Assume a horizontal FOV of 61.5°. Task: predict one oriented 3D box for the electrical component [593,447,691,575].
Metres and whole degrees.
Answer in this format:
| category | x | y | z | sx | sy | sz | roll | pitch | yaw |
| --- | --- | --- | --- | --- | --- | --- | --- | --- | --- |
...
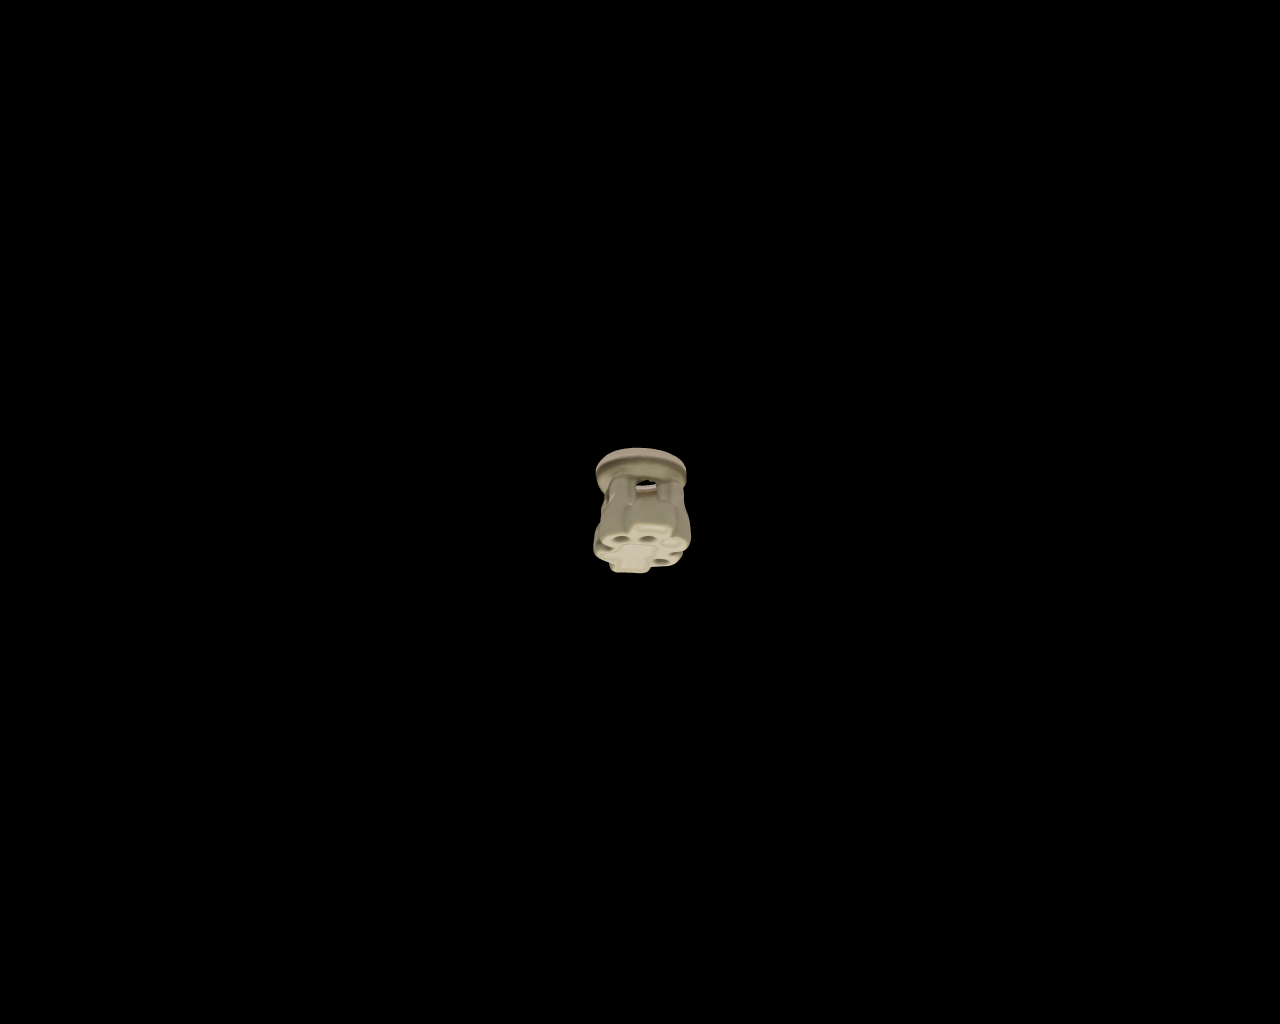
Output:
| category | x | y | z | sx | sy | sz | roll | pitch | yaw |
| --- | --- | --- | --- | --- | --- | --- | --- | --- | --- |
| electrical component | 0.001 | -0.003 | 0.650 | 0.058 | 0.057 | 0.078 | 5 | -24 | -10 |
